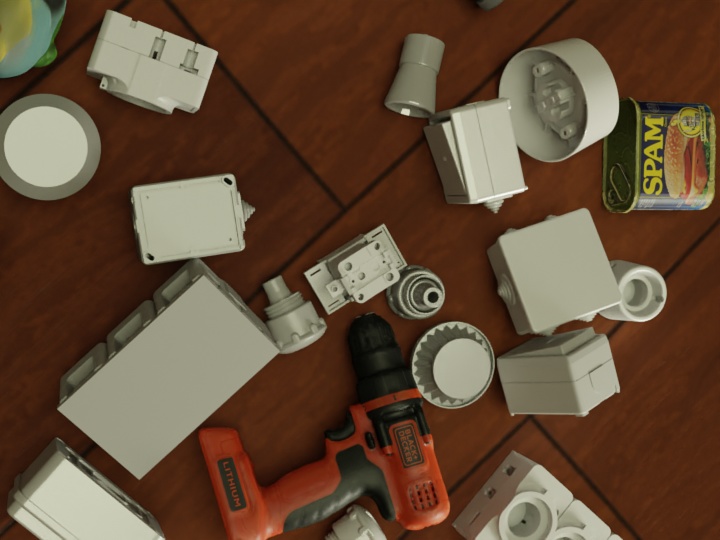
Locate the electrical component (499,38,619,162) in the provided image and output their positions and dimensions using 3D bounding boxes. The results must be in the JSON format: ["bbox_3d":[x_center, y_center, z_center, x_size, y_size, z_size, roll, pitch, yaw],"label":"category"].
[{"bbox_3d":[0.171,-0.147,0.920,0.064,0.099,0.099,-23,99,-19],"label":"electrical component"}]

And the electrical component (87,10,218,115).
[{"bbox_3d":[-0.166,-0.159,0.849,0.089,0.050,0.055,19,88,-15],"label":"electrical component"}]

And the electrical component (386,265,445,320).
[{"bbox_3d":[0.052,0.021,0.913,0.048,0.062,0.048,-1,94,-15],"label":"electrical component"}]

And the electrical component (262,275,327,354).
[{"bbox_3d":[-0.060,0.035,0.894,0.048,0.048,0.062,-27,93,-12],"label":"electrical component"}]

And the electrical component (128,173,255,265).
[{"bbox_3d":[-0.133,-0.042,0.859,0.096,0.061,0.061,-9,95,-14],"label":"electrical component"}]

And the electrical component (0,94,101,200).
[{"bbox_3d":[-0.242,-0.094,0.832,0.080,0.051,0.080,-1,94,-15],"label":"electrical component"}]

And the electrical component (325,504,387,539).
[{"bbox_3d":[-0.011,0.235,0.920,0.062,0.048,0.048,-36,102,-4],"label":"electrical component"}]

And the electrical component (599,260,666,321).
[{"bbox_3d":[0.244,0.020,0.973,0.055,0.047,0.055,-1,94,-15],"label":"electrical component"}]

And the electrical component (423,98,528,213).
[{"bbox_3d":[0.098,-0.093,0.919,0.061,0.062,0.096,-15,97,-14],"label":"electrical component"}]

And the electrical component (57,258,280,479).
[{"bbox_3d":[-0.152,0.075,0.847,0.150,0.061,0.089,-42,112,1],"label":"electrical component"}]

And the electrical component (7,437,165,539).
[{"bbox_3d":[-0.216,0.192,0.843,0.113,0.078,0.057,43,79,-14],"label":"electrical component"}]

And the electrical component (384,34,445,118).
[{"bbox_3d":[0.049,-0.167,0.913,0.044,0.044,0.065,15,84,-16],"label":"electrical component"}]

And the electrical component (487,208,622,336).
[{"bbox_3d":[0.168,0.004,0.942,0.100,0.048,0.099,-18,84,-13],"label":"electrical component"}]

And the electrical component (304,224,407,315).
[{"bbox_3d":[0.000,0.000,0.898,0.081,0.064,0.042,-33,102,-12],"label":"electrical component"}]

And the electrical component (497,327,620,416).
[{"bbox_3d":[0.166,0.088,0.936,0.062,0.096,0.061,-22,100,-43],"label":"electrical component"}]

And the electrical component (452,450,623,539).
[{"bbox_3d":[0.172,0.247,0.960,0.150,0.062,0.089,43,82,-14],"label":"electrical component"}]
